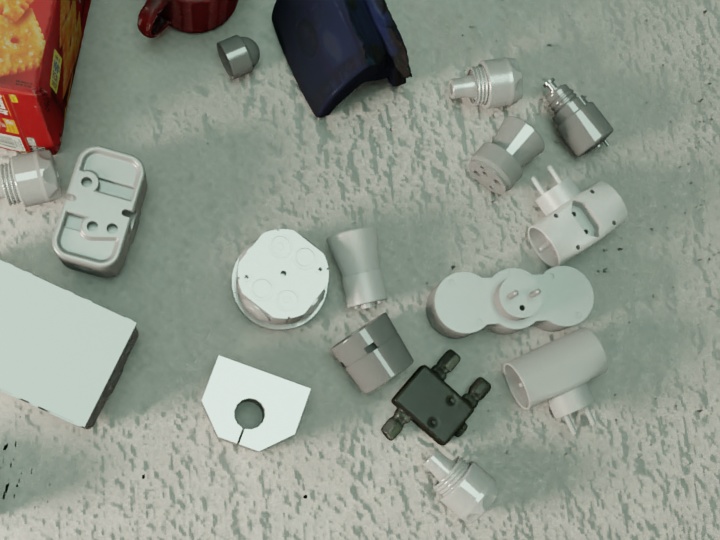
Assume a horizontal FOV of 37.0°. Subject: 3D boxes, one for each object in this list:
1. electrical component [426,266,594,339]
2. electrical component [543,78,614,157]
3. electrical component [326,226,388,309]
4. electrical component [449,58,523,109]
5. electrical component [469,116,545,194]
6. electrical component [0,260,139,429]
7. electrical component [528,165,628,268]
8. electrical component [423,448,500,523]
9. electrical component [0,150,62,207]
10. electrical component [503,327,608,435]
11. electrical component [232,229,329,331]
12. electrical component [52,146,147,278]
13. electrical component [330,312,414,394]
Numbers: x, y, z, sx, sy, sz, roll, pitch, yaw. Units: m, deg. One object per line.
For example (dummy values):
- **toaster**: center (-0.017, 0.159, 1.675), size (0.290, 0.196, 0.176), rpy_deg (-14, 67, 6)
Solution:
- **electrical component**: center (0.130, 0.024, 0.902), size (0.138, 0.073, 0.052), rpy_deg (-3, 79, -9)
- **electrical component**: center (0.192, -0.137, 0.961), size (0.040, 0.040, 0.078), rpy_deg (-36, 86, -13)
- **electrical component**: center (0.000, 0.000, 0.905), size (0.044, 0.044, 0.065), rpy_deg (-12, 86, -11)
- **electrical component**: center (0.110, -0.164, 0.952), size (0.062, 0.043, 0.043), rpy_deg (-9, 80, -8)
- **electrical component**: center (0.128, -0.100, 0.941), size (0.045, 0.045, 0.055), rpy_deg (41, 76, 1)
- **electrical component**: center (-0.261, 0.054, 0.843), size (0.150, 0.061, 0.089), rpy_deg (25, 76, -3)
- **electrical component**: center (0.180, -0.054, 0.941), size (0.077, 0.043, 0.079), rpy_deg (-33, 85, -13)
- **electrical component**: center (0.080, 0.173, 0.881), size (0.062, 0.043, 0.043), rpy_deg (41, 76, 2)
- **electrical component**: center (-0.277, -0.072, 0.876), size (0.062, 0.043, 0.043), rpy_deg (-14, 81, -9)
- **electrical component**: center (0.173, 0.099, 0.909), size (0.077, 0.044, 0.079), rpy_deg (-23, 83, -12)
- **electrical component**: center (-0.065, 0.008, 0.888), size (0.080, 0.051, 0.080), rpy_deg (2, 79, -8)
- **electrical component**: center (-0.209, -0.045, 0.872), size (0.054, 0.059, 0.095), rpy_deg (16, 77, -5)
- **electrical component**: center (0.011, 0.069, 0.886), size (0.055, 0.055, 0.047), rpy_deg (-33, 89, -13)
